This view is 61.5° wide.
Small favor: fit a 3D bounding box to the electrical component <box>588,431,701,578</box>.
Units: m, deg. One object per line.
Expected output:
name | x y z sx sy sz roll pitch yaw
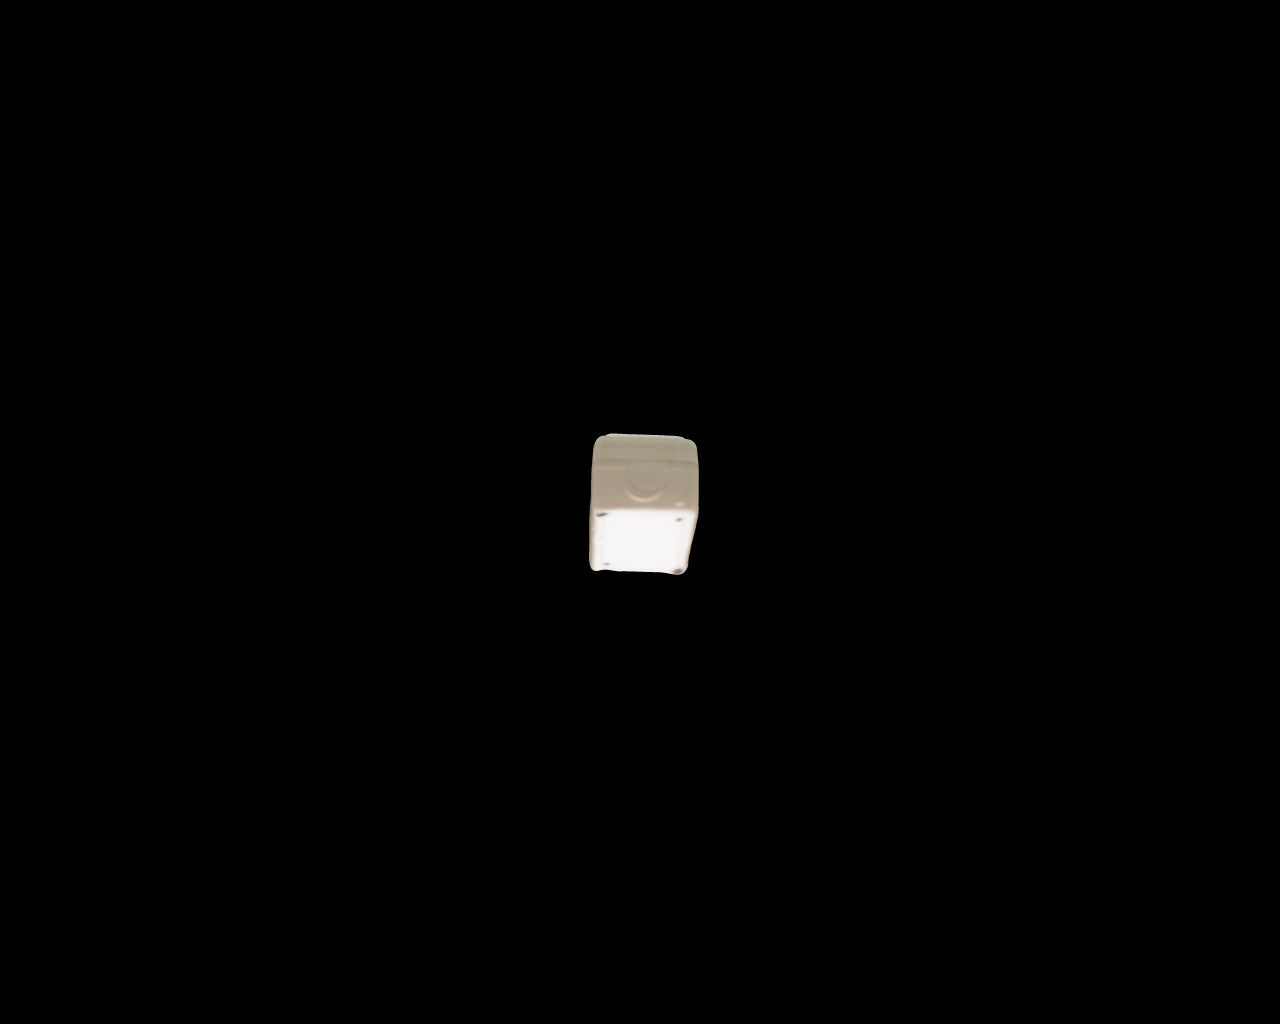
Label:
electrical component | 0.001 -0.003 0.650 0.062 0.061 0.096 2 -31 -3
